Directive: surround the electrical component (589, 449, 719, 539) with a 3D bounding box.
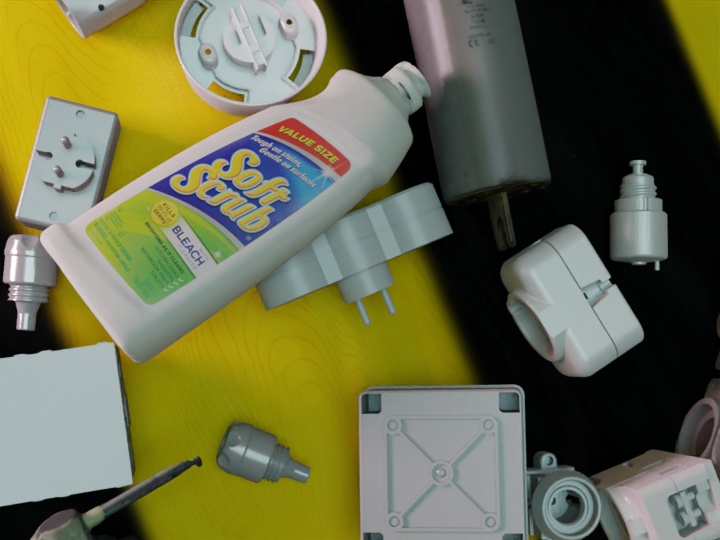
[{"bbox_3d":[0.216,0.205,0.726,0.062,0.089,0.150,-20,89,-11],"label":"electrical component"}]

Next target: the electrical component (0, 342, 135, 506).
[{"bbox_3d":[-0.223,0.100,0.676,0.150,0.062,0.089,-8,86,-10],"label":"electrical component"}]

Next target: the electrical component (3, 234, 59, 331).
[{"bbox_3d":[-0.215,0.009,0.699,0.035,0.035,0.061,5,87,-9],"label":"electrical component"}]

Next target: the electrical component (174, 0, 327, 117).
[{"bbox_3d":[-0.074,-0.151,0.721,0.099,0.064,0.099,1,85,-10],"label":"electrical component"}]

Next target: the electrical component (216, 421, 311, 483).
[{"bbox_3d":[-0.063,0.126,0.715,0.061,0.035,0.035,23,82,-9],"label":"electrical component"}]

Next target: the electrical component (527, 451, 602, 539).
[{"bbox_3d":[0.135,0.159,0.734,0.048,0.055,0.066,-2,85,-10],"label":"electrical component"}]

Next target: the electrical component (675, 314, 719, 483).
[{"bbox_3d":[0.286,0.079,0.741,0.060,0.105,0.186,22,82,-7],"label":"electrical component"}]

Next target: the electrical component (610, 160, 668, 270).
[{"bbox_3d":[0.199,-0.039,0.770,0.040,0.040,0.078,2,85,-9],"label":"electrical component"}]

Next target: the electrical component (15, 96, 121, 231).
[{"bbox_3d":[-0.188,-0.067,0.689,0.047,0.076,0.083,14,83,-8],"label":"electrical component"}]

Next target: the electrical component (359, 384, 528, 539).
[{"bbox_3d":[0.055,0.131,0.709,0.109,0.056,0.108,-1,85,8],"label":"electrical component"}]

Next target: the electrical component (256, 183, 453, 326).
[{"bbox_3d":[0.000,0.000,0.727,0.138,0.052,0.073,-23,89,-10],"label":"electrical component"}]

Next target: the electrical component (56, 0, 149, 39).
[{"bbox_3d":[-0.175,-0.208,0.720,0.077,0.043,0.079,-35,91,-11],"label":"electrical component"}]

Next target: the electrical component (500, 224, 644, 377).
[{"bbox_3d":[0.143,0.025,0.748,0.059,0.054,0.095,-32,91,-11],"label":"electrical component"}]
